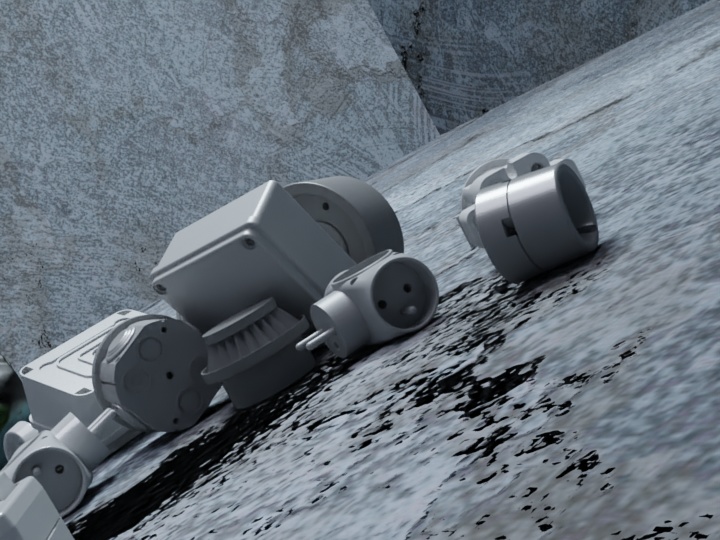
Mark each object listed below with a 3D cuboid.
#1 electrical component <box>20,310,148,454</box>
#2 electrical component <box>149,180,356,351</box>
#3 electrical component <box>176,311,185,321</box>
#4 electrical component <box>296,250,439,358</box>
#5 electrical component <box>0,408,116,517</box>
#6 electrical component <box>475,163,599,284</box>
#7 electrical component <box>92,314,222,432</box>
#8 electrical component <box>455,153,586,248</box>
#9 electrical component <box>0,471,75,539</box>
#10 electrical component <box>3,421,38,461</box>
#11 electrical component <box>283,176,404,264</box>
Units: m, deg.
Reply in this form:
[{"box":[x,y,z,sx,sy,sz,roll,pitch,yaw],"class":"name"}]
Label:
[{"box":[-0.185,0.084,0.806,0.078,0.057,0.113,13,31,34],"class":"electrical component"},{"box":[-0.068,0.008,0.743,0.109,0.108,0.056,-25,31,36],"class":"electrical component"},{"box":[-0.102,0.035,0.861,0.051,0.080,0.080,-15,14,44],"class":"electrical component"},{"box":[-0.003,0.026,0.637,0.079,0.044,0.077,-32,7,-21],"class":"electrical component"},{"box":[-0.184,0.117,0.677,0.079,0.043,0.077,-46,11,-17],"class":"electrical component"},{"box":[0.095,-0.026,0.574,0.047,0.055,0.055,-22,9,29],"class":"electrical component"},{"box":[-0.135,0.069,0.720,0.080,0.080,0.051,-32,12,-25],"class":"electrical component"},{"box":[0.097,-0.043,0.690,0.078,0.058,0.057,-29,9,-7],"class":"electrical component"},{"box":[-0.166,0.131,0.433,0.096,0.061,0.062,-29,6,-3],"class":"electrical component"},{"box":[-0.242,0.134,0.837,0.066,0.048,0.055,-23,1,44],"class":"electrical component"},{"box":[-0.018,-0.018,0.801,0.108,0.108,0.060,-25,1,36],"class":"electrical component"}]
